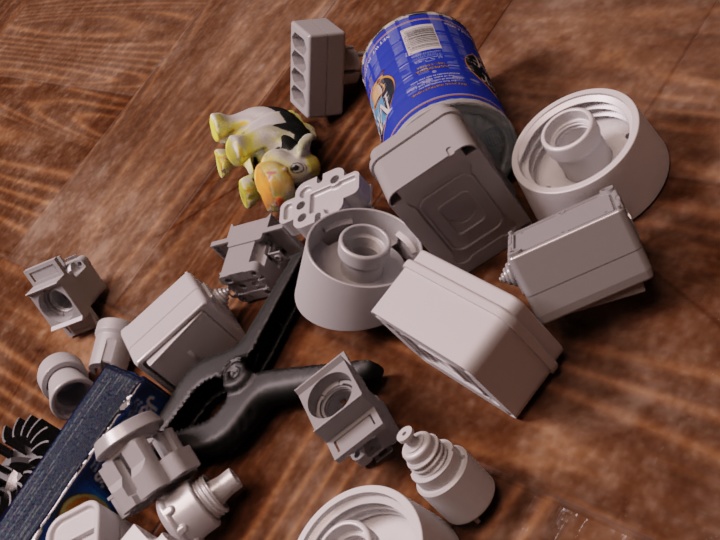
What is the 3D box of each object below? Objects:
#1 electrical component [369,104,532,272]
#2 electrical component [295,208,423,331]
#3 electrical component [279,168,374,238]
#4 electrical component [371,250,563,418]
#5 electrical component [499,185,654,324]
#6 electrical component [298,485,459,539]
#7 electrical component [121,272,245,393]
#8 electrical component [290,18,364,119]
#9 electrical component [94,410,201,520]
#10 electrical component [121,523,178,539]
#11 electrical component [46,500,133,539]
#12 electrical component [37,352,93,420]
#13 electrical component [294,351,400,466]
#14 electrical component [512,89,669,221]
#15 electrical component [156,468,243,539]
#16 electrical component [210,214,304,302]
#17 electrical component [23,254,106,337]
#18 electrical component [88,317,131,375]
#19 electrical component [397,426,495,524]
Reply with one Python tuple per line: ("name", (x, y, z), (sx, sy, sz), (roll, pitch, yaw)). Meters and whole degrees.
("electrical component", (0.067, -0.059, 0.802), (0.078, 0.113, 0.057), (-33, 43, 11))
("electrical component", (0.000, 0.000, 0.836), (0.099, 0.064, 0.099), (4, 44, -3))
("electrical component", (-0.019, -0.044, 0.904), (0.078, 0.057, 0.058), (-22, 44, 24))
("electrical component", (0.073, 0.042, 0.735), (0.057, 0.078, 0.113), (-52, 40, -7))
("electrical component", (0.142, -0.005, 0.721), (0.096, 0.061, 0.061), (-25, 12, 15))
("electrical component", (0.005, 0.187, 0.673), (0.108, 0.060, 0.108), (-22, 44, 23))
("electrical component", (-0.144, 0.053, 0.917), (0.096, 0.061, 0.061), (-42, 39, 1))
("electrical component", (-0.024, -0.197, 1.040), (0.076, 0.083, 0.047), (-11, 33, -22))
("electrical component", (-0.165, 0.144, 0.816), (0.078, 0.058, 0.057), (-39, 77, 26))
("electrical component", (-0.082, 0.238, 0.664), (0.060, 0.105, 0.186), (-51, 40, -10))
("electrical component", (-0.197, 0.230, 0.804), (0.054, 0.059, 0.095), (-29, 41, 16))
("electrical component", (-0.269, 0.106, 0.987), (0.045, 0.045, 0.055), (-46, 39, -3))
("electrical component", (-0.007, 0.102, 0.757), (0.042, 0.063, 0.081), (-37, 40, 5))
("electrical component", (0.163, -0.084, 0.785), (0.108, 0.060, 0.108), (-23, 43, 23))
("electrical component", (-0.117, 0.173, 0.802), (0.062, 0.048, 0.048), (-37, 39, -4))
("electrical component", (-0.091, -0.008, 0.944), (0.081, 0.042, 0.063), (-14, 48, 31))
("electrical component", (-0.287, 0.021, 1.061), (0.042, 0.081, 0.063), (-18, 23, 26))
("electrical component", (-0.227, 0.072, 0.987), (0.040, 0.040, 0.046), (-13, 53, 31))
("electrical component", (0.052, 0.127, 0.680), (0.040, 0.078, 0.040), (-34, 26, 19))
